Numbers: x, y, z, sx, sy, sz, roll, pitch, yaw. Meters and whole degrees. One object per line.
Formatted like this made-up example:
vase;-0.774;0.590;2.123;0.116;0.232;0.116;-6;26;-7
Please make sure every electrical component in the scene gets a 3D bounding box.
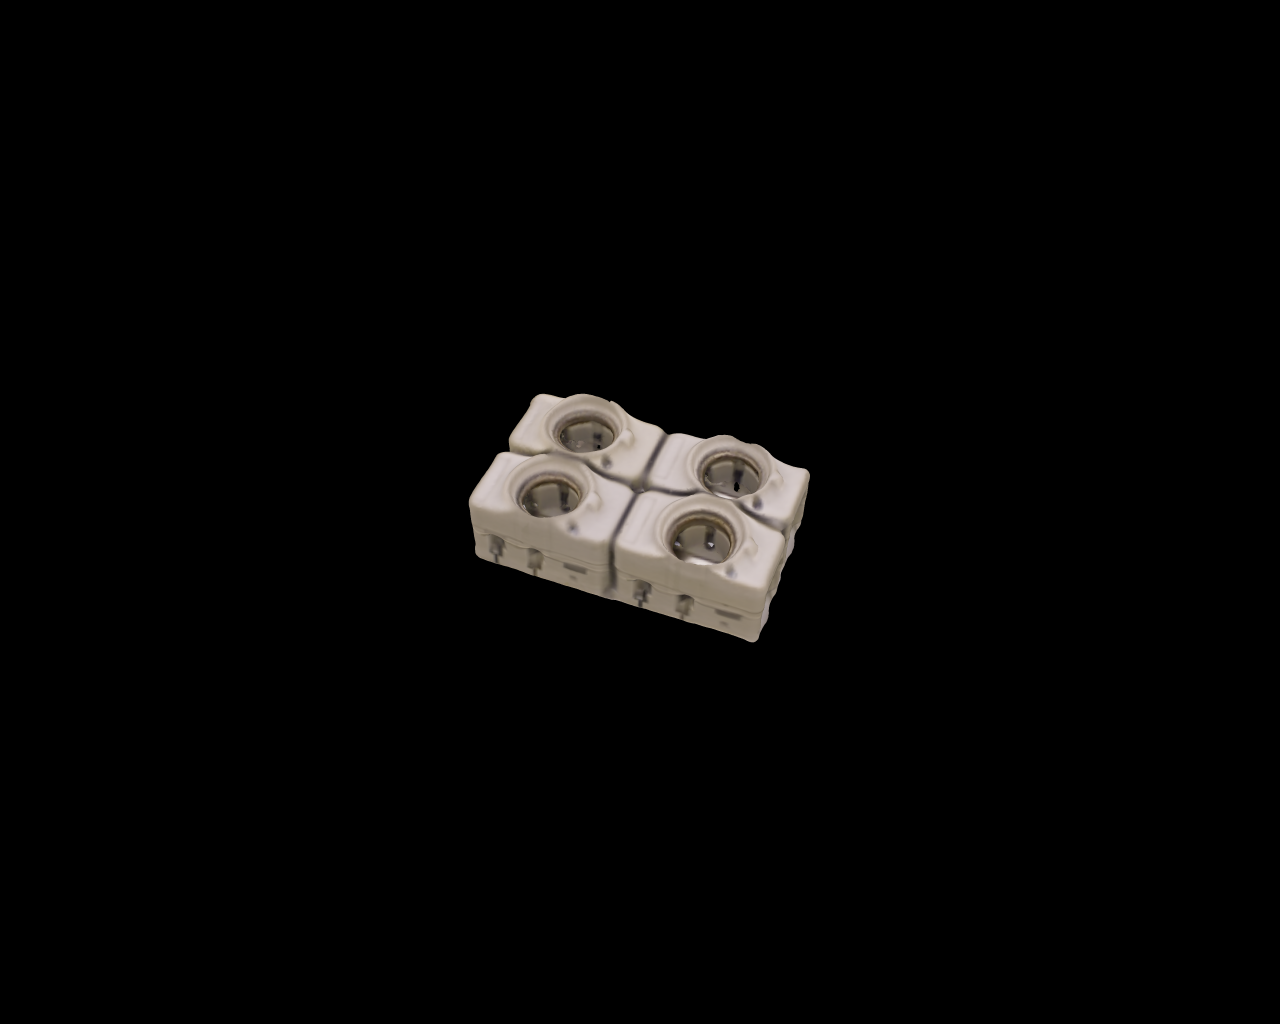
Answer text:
electrical component;0.001;-0.003;0.650;0.186;0.106;0.060;17;-39;14
